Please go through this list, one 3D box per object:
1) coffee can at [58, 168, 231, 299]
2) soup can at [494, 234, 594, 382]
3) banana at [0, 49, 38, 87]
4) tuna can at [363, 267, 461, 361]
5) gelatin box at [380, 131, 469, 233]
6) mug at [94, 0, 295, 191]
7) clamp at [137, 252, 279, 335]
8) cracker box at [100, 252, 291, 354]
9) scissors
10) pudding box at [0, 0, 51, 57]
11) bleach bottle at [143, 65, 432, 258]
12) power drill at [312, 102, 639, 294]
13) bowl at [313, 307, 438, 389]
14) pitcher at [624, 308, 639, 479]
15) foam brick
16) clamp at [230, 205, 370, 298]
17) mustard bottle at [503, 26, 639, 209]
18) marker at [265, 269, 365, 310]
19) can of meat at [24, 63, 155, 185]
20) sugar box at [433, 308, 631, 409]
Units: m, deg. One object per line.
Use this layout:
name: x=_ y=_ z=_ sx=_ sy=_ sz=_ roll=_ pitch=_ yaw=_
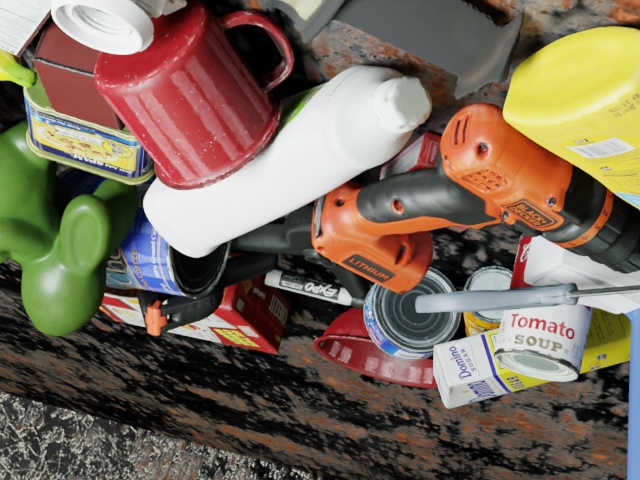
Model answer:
coffee can: x=-0.164 y=-0.008 z=0.946 sx=0.140 sy=0.103 sz=0.102 roll=7 pitch=160 yaw=25
soup can: x=0.178 y=0.051 z=0.830 sx=0.068 sy=0.102 sz=0.068 roll=15 pitch=162 yaw=5
banana: x=-0.278 y=-0.157 z=0.705 sx=0.197 sy=0.037 sz=0.070 roll=27 pitch=170 yaw=-20
tuna can: x=0.085 y=0.065 z=0.975 sx=0.086 sy=0.086 sz=0.034 roll=18 pitch=160 yaw=-5
gelatin box: x=0.087 y=-0.039 z=0.757 sx=0.073 sy=0.030 sz=0.089 roll=20 pitch=160 yaw=-13
mug: x=-0.072 y=-0.096 z=0.644 sx=0.117 sy=0.093 sz=0.081 roll=-27 pitch=130 yaw=11
clamp: x=-0.128 y=0.035 z=1.011 sx=0.120 sy=0.039 sz=0.171 roll=9 pitch=-156 yaw=26
cracker box: x=-0.158 y=0.054 z=1.172 sx=0.214 sy=0.072 sz=0.164 roll=9 pitch=161 yaw=19
scissors: x=0.143 y=0.038 z=0.715 sx=0.096 sy=0.016 sz=0.202 roll=-1 pitch=175 yaw=-31
pudding box: x=-0.204 y=-0.160 z=0.642 sx=0.090 sy=0.039 sz=0.114 roll=24 pitch=162 yaw=-23
bleach bottle: x=-0.021 y=-0.054 z=0.693 sx=0.068 sy=0.102 sz=0.251 roll=46 pitch=151 yaw=-18
power drill: x=0.101 y=-0.014 z=0.696 sx=0.184 sy=0.057 sz=0.188 roll=30 pitch=148 yaw=-33
bowl: x=0.076 y=0.110 z=1.159 sx=0.162 sy=0.055 sz=0.162 roll=15 pitch=162 yaw=5
pitcher: x=0.297 y=0.144 z=0.775 sx=0.149 sy=0.242 sz=0.144 roll=-11 pitch=147 yaw=41
foam brick: x=-0.149 y=-0.115 z=0.701 sx=0.051 sy=0.053 sz=0.078 roll=15 pitch=162 yaw=2
clamp: x=-0.006 y=0.001 z=0.942 sx=0.164 sy=0.036 sz=0.210 roll=18 pitch=163 yaw=-10
mustard bottle: x=0.199 y=-0.047 z=0.595 sx=0.191 sy=0.058 sz=0.096 roll=28 pitch=159 yaw=-31
marker: x=0.002 y=0.053 z=1.114 sx=0.121 sy=0.020 sz=0.020 roll=15 pitch=162 yaw=6
can of meat: x=-0.164 y=-0.091 z=0.781 sx=0.102 sy=0.057 sz=0.084 roll=18 pitch=160 yaw=-5
sugar box: x=0.188 y=0.099 z=0.926 sx=0.176 sy=0.048 sz=0.093 roll=-18 pitch=158 yaw=0
